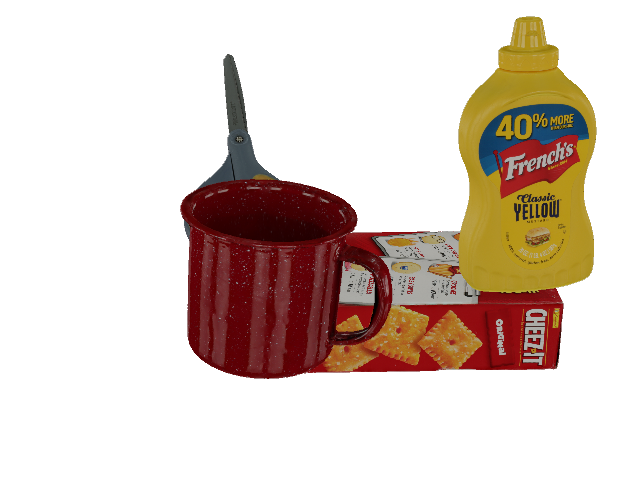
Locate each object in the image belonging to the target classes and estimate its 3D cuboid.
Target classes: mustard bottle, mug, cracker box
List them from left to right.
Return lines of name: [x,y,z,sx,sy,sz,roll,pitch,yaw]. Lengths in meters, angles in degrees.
mug: [-0.018,0.023,0.570,0.117,0.081,0.093,11,24,14]
cracker box: [0.090,0.052,0.943,0.213,0.072,0.164,0,22,0]
mustard bottle: [0.147,-0.061,0.757,0.096,0.192,0.058,-5,19,-5]

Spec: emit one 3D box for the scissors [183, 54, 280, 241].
scissors: [-0.080,-0.066,0.842,0.096,0.202,0.016,-18,-31,-15]
